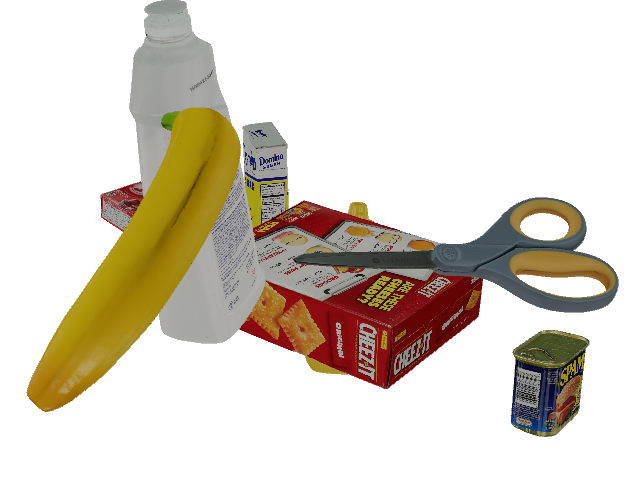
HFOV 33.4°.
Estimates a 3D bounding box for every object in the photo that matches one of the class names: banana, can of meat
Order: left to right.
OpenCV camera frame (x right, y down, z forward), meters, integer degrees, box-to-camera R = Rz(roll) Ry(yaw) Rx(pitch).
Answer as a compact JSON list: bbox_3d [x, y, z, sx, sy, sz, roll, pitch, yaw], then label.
[{"bbox_3d":[-0.079,-0.004,0.517,0.037,0.197,0.070,37,-44,-19],"label":"banana"},{"bbox_3d":[0.243,0.152,1.137,0.058,0.084,0.101,12,18,32],"label":"can of meat"}]

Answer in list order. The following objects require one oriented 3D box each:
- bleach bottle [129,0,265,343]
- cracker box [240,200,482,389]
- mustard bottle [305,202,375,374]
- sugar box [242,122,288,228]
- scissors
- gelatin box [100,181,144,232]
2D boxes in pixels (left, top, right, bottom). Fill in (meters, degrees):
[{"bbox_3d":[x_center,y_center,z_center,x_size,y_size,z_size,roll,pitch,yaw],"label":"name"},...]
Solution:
[{"bbox_3d":[-0.091,-0.052,0.772,0.068,0.251,0.102,6,34,15],"label":"bleach bottle"},{"bbox_3d":[0.019,0.044,0.987,0.214,0.072,0.163,19,31,32],"label":"cracker box"},{"bbox_3d":[0.036,0.052,1.192,0.096,0.192,0.058,0,15,-12],"label":"mustard bottle"},{"bbox_3d":[-0.068,-0.050,1.329,0.048,0.176,0.093,-9,25,-12],"label":"sugar box"},{"bbox_3d":[0.089,-0.001,0.678,0.202,0.096,0.016,12,-42,1],"label":"scissors"},{"bbox_3d":[-0.161,-0.027,1.050,0.089,0.030,0.073,30,35,31],"label":"gelatin box"}]
